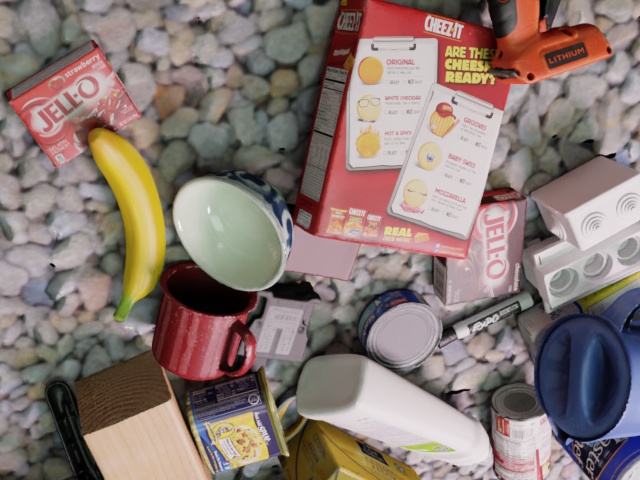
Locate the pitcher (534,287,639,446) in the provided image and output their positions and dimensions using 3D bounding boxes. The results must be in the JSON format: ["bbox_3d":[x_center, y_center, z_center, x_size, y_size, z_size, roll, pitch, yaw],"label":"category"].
[{"bbox_3d":[0.365,0.139,1.151,0.242,0.145,0.149,4,160,-33],"label":"pitcher"}]

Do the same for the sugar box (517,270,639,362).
[{"bbox_3d":[0.313,0.082,1.199,0.176,0.048,0.093,-28,126,-1],"label":"sugar box"}]

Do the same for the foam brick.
[{"bbox_3d":[-0.007,0.001,1.035,0.078,0.051,0.053,11,111,-25],"label":"foam brick"}]

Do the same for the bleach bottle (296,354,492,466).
[{"bbox_3d":[0.095,0.196,1.160,0.250,0.103,0.068,30,62,-37],"label":"bleach bottle"}]

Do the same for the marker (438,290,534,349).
[{"bbox_3d":[0.176,0.088,1.166,0.121,0.020,0.020,-24,122,-7],"label":"marker"}]

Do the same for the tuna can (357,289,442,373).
[{"bbox_3d":[0.083,0.095,1.128,0.086,0.034,0.086,-9,119,-16],"label":"tuna can"}]

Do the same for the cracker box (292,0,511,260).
[{"bbox_3d":[0.077,-0.100,0.978,0.164,0.072,0.214,8,99,-25],"label":"cracker box"}]

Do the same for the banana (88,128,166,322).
[{"bbox_3d":[-0.168,-0.021,0.957,0.037,0.069,0.198,8,124,17],"label":"banana"}]

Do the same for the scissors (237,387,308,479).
[{"bbox_3d":[-0.086,0.232,1.149,0.096,0.016,0.202,32,102,-29],"label":"scissors"}]

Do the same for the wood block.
[{"bbox_3d":[-0.164,0.228,1.073,0.090,0.091,0.206,-22,121,-7],"label":"wood block"}]

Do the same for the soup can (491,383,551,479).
[{"bbox_3d":[0.232,0.225,1.231,0.068,0.068,0.102,-15,120,-13],"label":"soup can"}]

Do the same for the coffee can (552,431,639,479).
[{"bbox_3d":[0.349,0.243,1.240,0.102,0.140,0.103,-9,119,-16],"label":"coffee can"}]

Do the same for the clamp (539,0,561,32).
[{"bbox_3d":[0.192,-0.272,0.973,0.120,0.039,0.171,-27,121,-1],"label":"clamp"}]

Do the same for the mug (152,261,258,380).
[{"bbox_3d":[-0.105,0.084,1.010,0.093,0.117,0.082,-20,135,-49],"label":"mug"}]

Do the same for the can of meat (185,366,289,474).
[{"bbox_3d":[-0.083,0.184,1.075,0.084,0.057,0.102,-16,132,-3],"label":"can of meat"}]

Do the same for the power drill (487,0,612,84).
[{"bbox_3d":[0.196,-0.241,0.926,0.184,0.057,0.187,-21,106,-14],"label":"power drill"}]

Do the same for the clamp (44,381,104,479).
[{"bbox_3d":[-0.222,0.260,1.046,0.036,0.164,0.210,-16,131,1],"label":"clamp"}]

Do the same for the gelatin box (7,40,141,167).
[{"bbox_3d":[-0.210,-0.116,0.912,0.089,0.030,0.073,-32,122,-2],"label":"gelatin box"}]

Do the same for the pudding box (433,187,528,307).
[{"bbox_3d":[0.165,0.006,1.108,0.090,0.039,0.113,-9,119,-16],"label":"pudding box"}]
